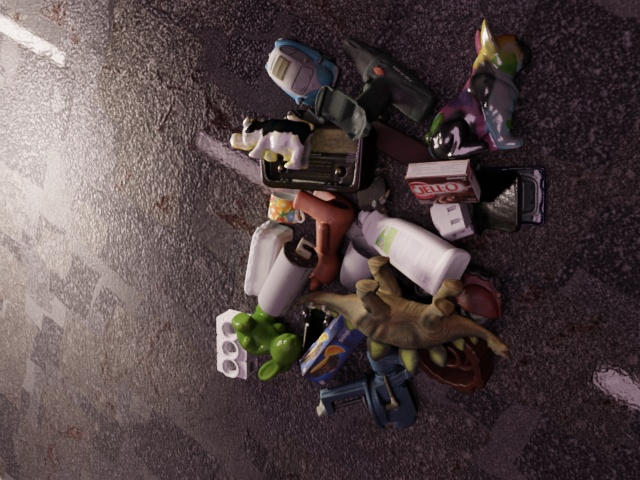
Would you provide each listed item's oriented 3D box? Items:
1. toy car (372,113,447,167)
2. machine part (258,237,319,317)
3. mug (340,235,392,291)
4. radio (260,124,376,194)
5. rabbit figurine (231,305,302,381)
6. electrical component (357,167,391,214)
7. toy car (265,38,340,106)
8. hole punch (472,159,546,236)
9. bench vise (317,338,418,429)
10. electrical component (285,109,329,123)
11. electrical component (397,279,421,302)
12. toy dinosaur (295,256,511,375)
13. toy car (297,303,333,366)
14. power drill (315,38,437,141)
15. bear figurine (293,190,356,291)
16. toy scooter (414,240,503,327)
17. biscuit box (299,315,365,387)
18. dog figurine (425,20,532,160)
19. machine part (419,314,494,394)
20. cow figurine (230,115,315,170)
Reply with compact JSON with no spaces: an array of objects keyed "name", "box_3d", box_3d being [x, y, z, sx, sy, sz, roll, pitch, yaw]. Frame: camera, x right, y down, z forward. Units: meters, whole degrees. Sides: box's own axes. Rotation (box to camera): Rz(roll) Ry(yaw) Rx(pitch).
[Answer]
[{"name":"toy car","box_3d":[0.157,-0.179,1.045,0.202,0.053,0.089,32,97,17]},{"name":"machine part","box_3d":[-0.068,0.080,1.100,0.079,0.079,0.243,41,133,13]},{"name":"mug","box_3d":[0.095,0.061,1.129,0.110,0.081,0.107,33,127,10]},{"name":"radio","box_3d":[-0.009,-0.163,1.058,0.230,0.073,0.131,8,105,28]},{"name":"rabbit figurine","box_3d":[-0.113,0.244,1.238,0.170,0.121,0.159,19,114,43]},{"name":"electrical component","box_3d":[0.109,-0.099,1.075,0.078,0.045,0.102,-11,61,25]},{"name":"toy car","box_3d":[-0.049,-0.344,1.086,0.162,0.103,0.109,37,116,13]},{"name":"hole punch","box_3d":[0.339,-0.077,0.964,0.116,0.092,0.142,18,118,58]},{"name":"bench vise","box_3d":[0.098,0.318,1.152,0.241,0.129,0.223,-19,113,12]},{"name":"electrical component","box_3d":[-0.035,-0.210,1.138,0.115,0.058,0.134,45,119,9]},{"name":"electrical component","box_3d":[0.162,0.148,1.128,0.075,0.048,0.119,31,114,18]},{"name":"toy dinosaur","box_3d":[0.122,0.139,0.988,0.472,0.105,0.198,17,130,38]},{"name":"toy car","box_3d":[-0.005,0.231,1.235,0.074,0.056,0.201,18,109,31]},{"name":"power drill","box_3d":[0.082,-0.274,0.980,0.232,0.207,0.086,39,137,14]},{"name":"bear figurine","box_3d":[0.001,-0.001,1.140,0.132,0.120,0.195,32,121,21]},{"name":"toy scooter","box_3d":[0.276,0.077,1.035,0.184,0.075,0.135,25,112,26]},{"name":"biscuit box","box_3d":[0.040,0.217,1.159,0.063,0.059,0.202,34,99,-17]},{"name":"dog figurine","box_3d":[0.270,-0.257,0.929,0.192,0.108,0.219,-8,95,10]},{"name":"machine part","box_3d":[0.255,0.216,1.052,0.180,0.056,0.179,31,142,27]},{"name":"cow figurine","box_3d":[-0.092,-0.196,1.015,0.168,0.068,0.098,20,105,20]}]
